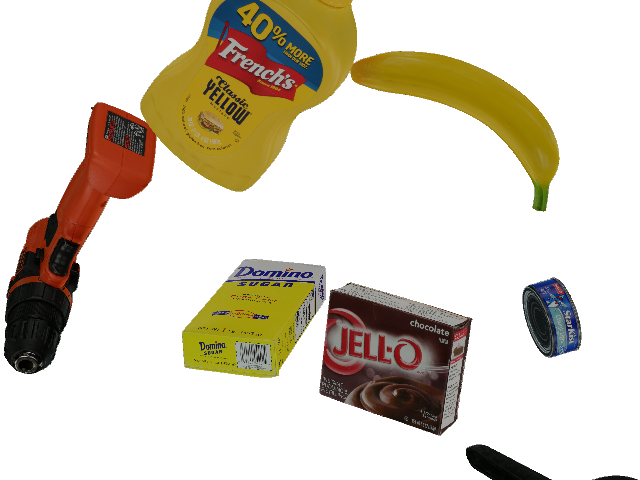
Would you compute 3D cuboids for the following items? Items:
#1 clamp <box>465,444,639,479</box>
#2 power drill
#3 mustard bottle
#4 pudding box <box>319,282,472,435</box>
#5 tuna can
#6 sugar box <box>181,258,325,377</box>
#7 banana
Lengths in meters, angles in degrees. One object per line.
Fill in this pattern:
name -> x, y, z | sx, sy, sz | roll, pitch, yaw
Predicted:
clamp -> 0.200, 0.236, 0.860 | 0.210, 0.036, 0.164 | 1, 35, 24
power drill -> -0.200, -0.005, 0.866 | 0.057, 0.188, 0.184 | 25, 28, -23
mustard bottle -> -0.033, -0.119, 0.678 | 0.192, 0.096, 0.058 | -45, 6, 38
pudding box -> 0.057, 0.091, 0.838 | 0.114, 0.090, 0.039 | 14, 19, 27
tuna can -> 0.258, 0.087, 1.196 | 0.033, 0.086, 0.086 | -15, 2, -7
sugar box -> -0.061, 0.071, 1.052 | 0.093, 0.048, 0.176 | 5, 25, 14
banana -> 0.120, -0.104, 0.856 | 0.198, 0.069, 0.037 | 35, 3, -2
